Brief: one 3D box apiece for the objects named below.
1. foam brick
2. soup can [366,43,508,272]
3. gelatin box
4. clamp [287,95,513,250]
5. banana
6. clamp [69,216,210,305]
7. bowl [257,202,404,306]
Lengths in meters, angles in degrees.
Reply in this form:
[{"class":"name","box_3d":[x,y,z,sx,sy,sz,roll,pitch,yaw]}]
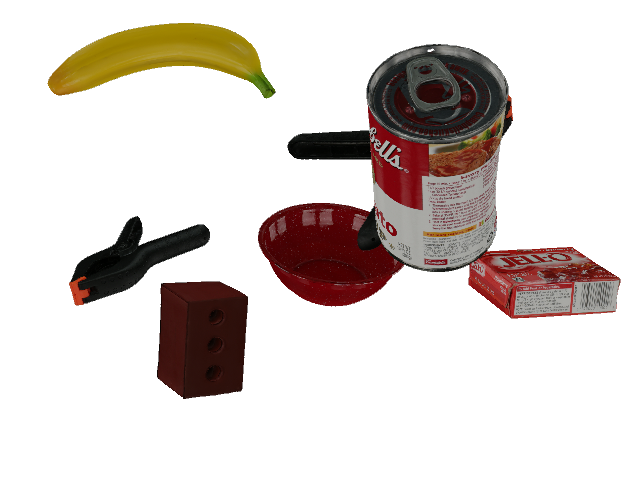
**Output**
[{"class":"foam brick","box_3d":[-0.091,0.075,0.822,0.052,0.078,0.051,-3,13,-31]},{"class":"soup can","box_3d":[0.060,-0.040,0.549,0.068,0.068,0.102,0,-39,6]},{"class":"gelatin box","box_3d":[0.165,0.030,0.794,0.089,0.030,0.073,-2,18,-16]},{"class":"clamp","box_3d":[0.089,-0.076,0.986,0.210,0.165,0.036,-21,-43,-5]},{"class":"banana","box_3d":[-0.139,-0.161,0.943,0.197,0.069,0.037,-1,-33,-4]},{"class":"clamp","box_3d":[-0.204,0.019,1.183,0.120,0.039,0.171,-4,28,30]},{"class":"bowl","box_3d":[0.012,0.022,1.147,0.162,0.055,0.162,5,32,-3]}]
